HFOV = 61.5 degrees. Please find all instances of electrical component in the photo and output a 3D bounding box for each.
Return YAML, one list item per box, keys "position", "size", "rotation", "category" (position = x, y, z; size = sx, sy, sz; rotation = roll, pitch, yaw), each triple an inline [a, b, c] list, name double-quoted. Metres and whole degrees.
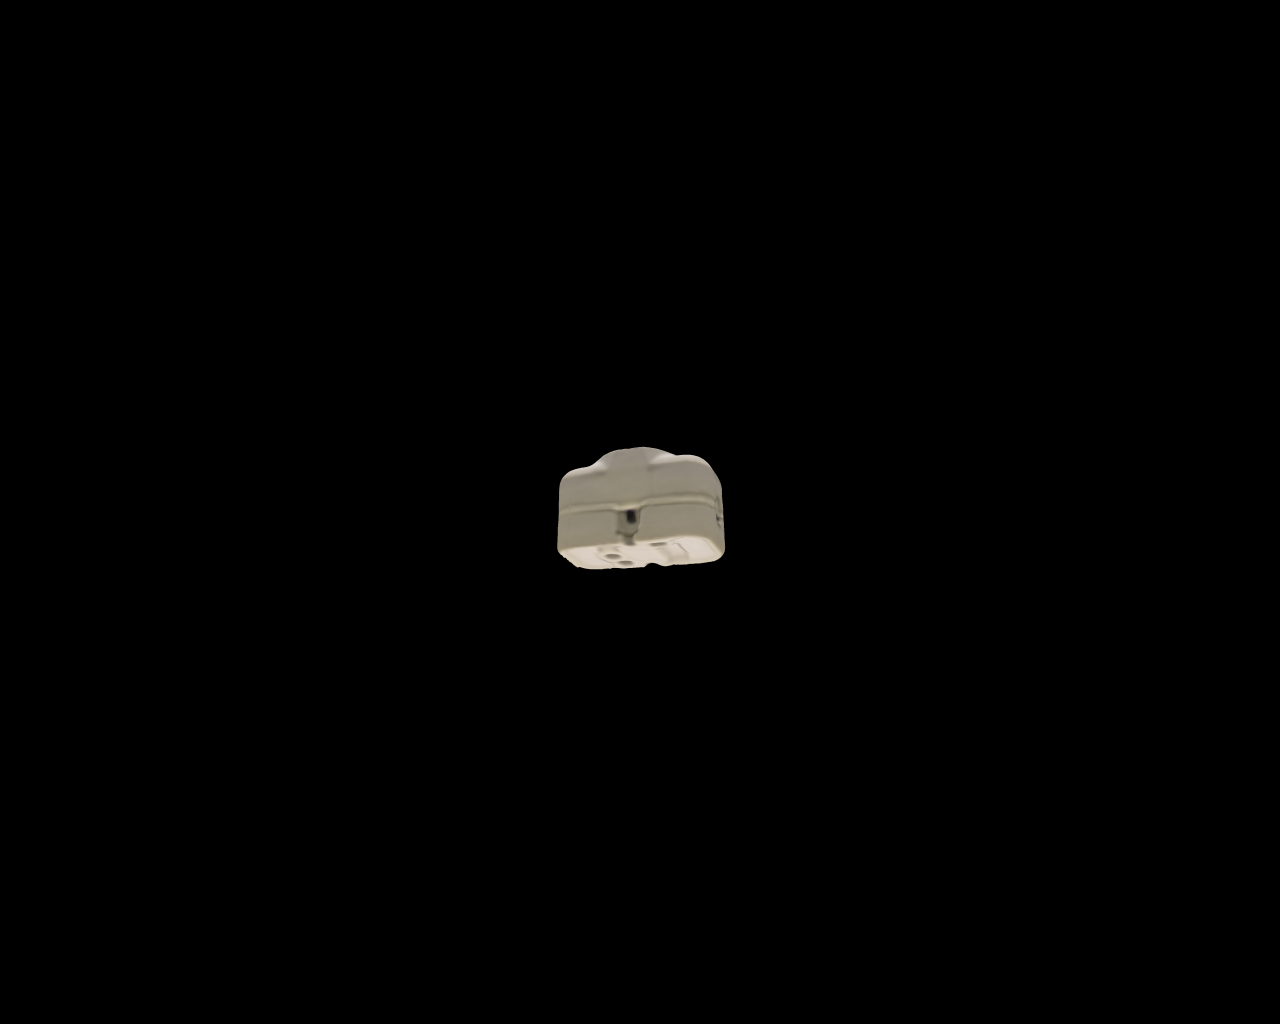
- position: [0.001, -0.003, 0.650]
  size: [0.095, 0.059, 0.053]
  rotation: [-6, -19, 16]
  category: "electrical component"
